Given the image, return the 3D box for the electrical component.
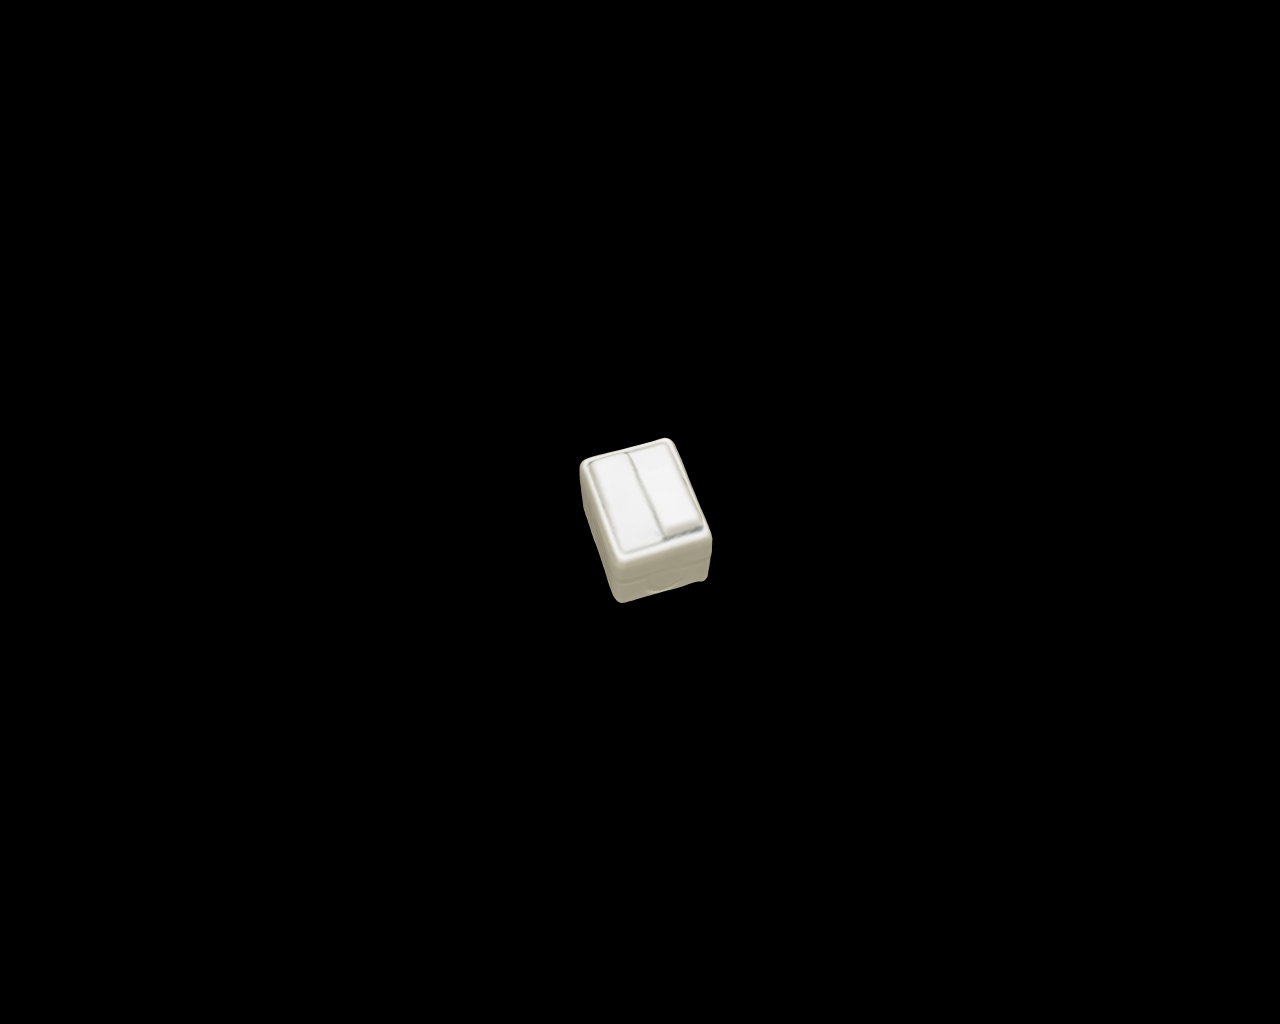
[{"bbox_3d":[0.001,-0.003,0.650,0.062,0.096,0.061,-15,-32,-9],"label":"electrical component"}]
